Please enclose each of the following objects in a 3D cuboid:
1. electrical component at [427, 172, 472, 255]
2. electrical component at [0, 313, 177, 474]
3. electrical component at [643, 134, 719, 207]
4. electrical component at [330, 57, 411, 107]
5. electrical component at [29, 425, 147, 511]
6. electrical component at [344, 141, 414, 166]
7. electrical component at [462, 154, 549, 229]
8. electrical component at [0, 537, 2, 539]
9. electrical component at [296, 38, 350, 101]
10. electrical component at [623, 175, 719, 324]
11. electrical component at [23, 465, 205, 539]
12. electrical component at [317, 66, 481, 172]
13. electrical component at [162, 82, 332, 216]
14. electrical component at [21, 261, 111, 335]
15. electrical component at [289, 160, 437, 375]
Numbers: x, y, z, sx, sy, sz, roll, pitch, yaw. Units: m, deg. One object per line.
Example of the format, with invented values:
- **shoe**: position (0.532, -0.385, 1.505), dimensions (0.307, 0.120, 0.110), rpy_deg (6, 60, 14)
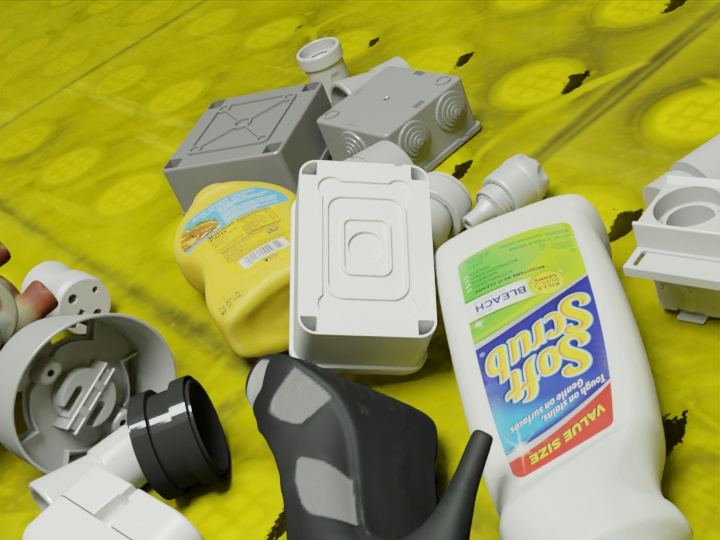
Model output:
- **electrical component**: position (0.043, -0.031, 0.697), dimensions (0.045, 0.045, 0.055), rpy_deg (3, 41, 35)
- **electrical component**: position (-0.164, 0.072, 0.630), dimensions (0.064, 0.099, 0.099), rpy_deg (3, 41, 45)
- **electrical component**: position (0.202, -0.049, 0.624), dimensions (0.081, 0.043, 0.043), rpy_deg (-32, 34, -13)
- **electrical component**: position (0.014, -0.148, 0.886), dimensions (0.065, 0.044, 0.044), rpy_deg (-31, 33, -20)
- **electrical component**: position (-0.146, 0.118, 0.605), dimensions (0.065, 0.044, 0.044), rpy_deg (-37, 35, -28)
- **electrical component**: position (0.010, -0.057, 0.747), dimensions (0.047, 0.055, 0.055), rpy_deg (-34, 34, -23)
- **electrical component**: position (0.092, -0.047, 0.698), dimensions (0.061, 0.035, 0.035), rpy_deg (-38, 35, -18)
- **electrical component**: position (-0.195, 0.166, 0.552), dimensions (0.077, 0.065, 0.047), rpy_deg (39, 64, 23)
- **electrical component**: position (-0.029, -0.174, 0.944), dimensions (0.040, 0.046, 0.040), rpy_deg (-16, 34, 11)
- **electrical component**: position (0.208, -0.005, 0.540), dimensions (0.121, 0.063, 0.078), rpy_deg (11, 46, 41)
- **electrical component**: position (-0.122, 0.146, 0.537), dimensions (0.095, 0.053, 0.059), rpy_deg (15, 48, 44)
- **electrical component**: position (0.028, -0.111, 0.816), dimensions (0.100, 0.048, 0.100), rpy_deg (-41, 37, -24)
- **electrical component**: position (-0.082, -0.093, 0.852), dimensions (0.109, 0.056, 0.108), rpy_deg (-6, 37, 26)
- **electrical component**: position (-0.214, 0.020, 0.782), dimensions (0.055, 0.045, 0.045), rpy_deg (17, 50, 44)
- **electrical component**: position (0.000, 0.000, 0.614), dimensions (0.078, 0.057, 0.113), rpy_deg (2, 61, -6)
